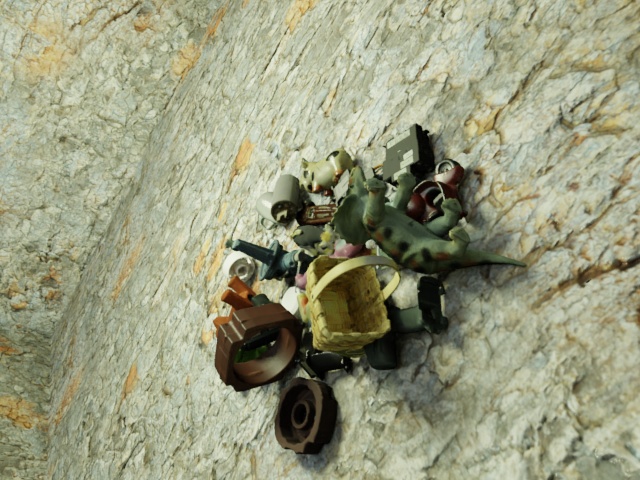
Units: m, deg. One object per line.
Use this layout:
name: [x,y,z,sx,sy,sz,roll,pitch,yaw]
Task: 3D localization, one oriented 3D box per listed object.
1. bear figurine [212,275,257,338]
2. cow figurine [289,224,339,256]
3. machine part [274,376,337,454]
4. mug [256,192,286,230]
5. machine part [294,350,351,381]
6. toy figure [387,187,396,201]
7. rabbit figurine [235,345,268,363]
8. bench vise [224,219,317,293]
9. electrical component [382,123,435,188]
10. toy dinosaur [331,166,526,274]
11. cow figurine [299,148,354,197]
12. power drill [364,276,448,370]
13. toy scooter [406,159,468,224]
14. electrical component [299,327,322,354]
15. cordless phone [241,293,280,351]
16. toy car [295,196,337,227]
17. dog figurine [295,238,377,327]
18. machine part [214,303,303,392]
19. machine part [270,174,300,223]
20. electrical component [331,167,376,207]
bear figurine: [-0.268,0.224,1.598,0.196,0.132,0.120,-45,12,25]
cow figurine: [-0.002,-0.006,1.374,0.167,0.098,0.068,-3,64,53]
machine part: [-0.033,0.403,1.239,0.179,0.056,0.179,-29,50,42]
mug: [-0.140,-0.079,1.617,0.107,0.080,0.109,35,98,45]
machine part: [0.012,0.285,1.234,0.139,0.084,0.039,-20,25,37]
toy figure: [0.144,-0.065,1.242,0.154,0.064,0.058,-38,7,30]
rabbit figurine: [-0.228,0.324,1.498,0.159,0.121,0.170,60,137,50]
bench vise: [-0.133,0.047,1.414,0.129,0.240,0.224,-69,15,-9]
electrical component: [0.200,-0.180,1.226,0.115,0.058,0.134,-28,52,46]
toy dinosaur: [0.177,-0.008,1.053,0.405,0.131,0.192,40,141,20]
cow figurine: [0.010,-0.185,1.464,0.195,0.085,0.127,-29,57,46]
power drill: [0.155,0.139,1.102,0.207,0.086,0.232,-26,55,40]
toy scooter: [0.237,-0.070,1.107,0.184,0.075,0.135,-45,46,27]
electrical component: [-0.021,0.255,1.308,0.078,0.045,0.102,29,96,54]
cordless phone: [-0.179,0.206,1.460,0.184,0.147,0.088,-136,29,-57]
toy car: [-0.001,-0.069,1.448,0.202,0.053,0.089,-3,68,54]
dog figurine: [0.048,0.089,1.253,0.219,0.108,0.192,-39,44,32]
machine part: [-0.152,0.260,1.317,0.087,0.201,0.200,43,131,46]
machine part: [-0.097,-0.121,1.539,0.079,0.079,0.243,-49,19,26]
electrical component: [0.085,-0.136,1.338,0.119,0.047,0.075,-43,46,39]
